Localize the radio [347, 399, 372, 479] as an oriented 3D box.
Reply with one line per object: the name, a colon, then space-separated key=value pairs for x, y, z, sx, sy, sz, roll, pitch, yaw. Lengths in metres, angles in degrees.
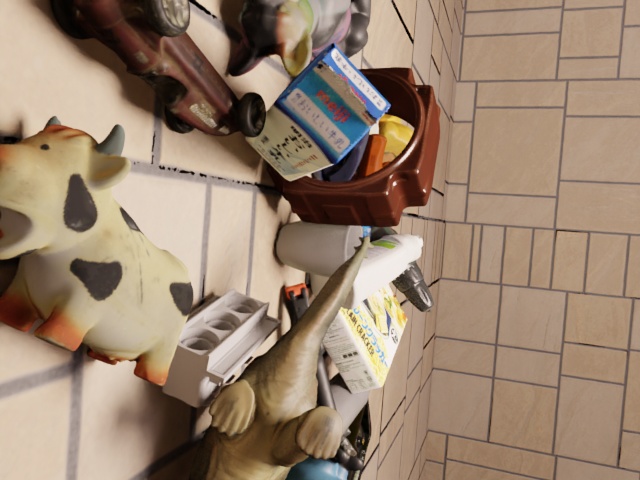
radio: x=0.034 y=0.406 z=0.981 sx=0.230 sy=0.073 sz=0.130 roll=-62 pitch=150 yaw=-48

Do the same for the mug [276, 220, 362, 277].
mug: x=-0.002 y=-0.002 z=0.730 sx=0.080 sy=0.107 sz=0.109 roll=53 pitch=42 yaw=-63

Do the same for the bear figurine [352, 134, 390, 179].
bear figurine: x=0.119 y=-0.109 z=0.952 sx=0.196 sy=0.120 sz=0.131 roll=-49 pitch=162 yaw=-77

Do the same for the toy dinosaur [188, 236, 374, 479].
toy dinosaur: x=-0.056 y=0.175 z=0.514 sx=0.471 sy=0.105 sz=0.198 roll=-55 pitch=-179 yaw=-15

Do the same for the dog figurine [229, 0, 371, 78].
dog figurine: x=-0.021 y=-0.242 z=0.627 sx=0.191 sy=0.109 sz=0.219 roll=73 pitch=33 yaw=-53

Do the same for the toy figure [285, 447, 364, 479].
toy figure: x=-0.026 y=0.291 z=0.542 sx=0.082 sy=0.089 sz=0.180 roll=38 pitch=66 yaw=-17

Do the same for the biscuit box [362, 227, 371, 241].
biscuit box: x=0.035 y=-0.032 z=0.893 sx=0.202 sy=0.063 sz=0.059 roll=7 pitch=87 yaw=-71

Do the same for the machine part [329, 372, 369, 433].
machine part: x=0.024 y=0.283 z=0.912 sx=0.243 sy=0.079 sz=0.079 roll=-17 pitch=111 yaw=-67

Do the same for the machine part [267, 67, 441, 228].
machine part: x=0.045 y=-0.122 z=0.689 sx=0.087 sy=0.201 sz=0.201 roll=59 pitch=40 yaw=-55

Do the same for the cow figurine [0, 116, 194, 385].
cow figurine: x=-0.148 y=0.008 z=0.352 sx=0.194 sy=0.086 sz=0.127 roll=59 pitch=47 yaw=-56

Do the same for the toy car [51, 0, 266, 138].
toy car: x=-0.112 y=-0.127 z=0.414 sx=0.202 sy=0.089 sz=0.053 roll=50 pitch=47 yaw=-66

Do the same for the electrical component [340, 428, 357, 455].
electrical component: x=0.013 y=0.358 z=0.887 sx=0.045 sy=0.102 sz=0.078 roll=61 pitch=-2 yaw=-37

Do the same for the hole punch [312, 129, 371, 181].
hole punch: x=0.036 y=-0.148 z=0.837 sx=0.115 sy=0.092 sz=0.142 roll=76 pitch=23 yaw=-51

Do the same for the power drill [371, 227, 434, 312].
power drill: x=0.154 y=0.043 z=1.108 sx=0.232 sy=0.086 sz=0.207 roll=55 pitch=12 yaw=5

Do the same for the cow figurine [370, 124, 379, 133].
cow figurine: x=0.069 y=-0.235 z=0.932 sx=0.167 sy=0.068 sz=0.098 roll=77 pitch=20 yaw=-49

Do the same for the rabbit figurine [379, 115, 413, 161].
rabbit figurine: x=0.126 y=-0.215 z=1.079 sx=0.173 sy=0.122 sz=0.162 roll=-84 pitch=157 yaw=-50
